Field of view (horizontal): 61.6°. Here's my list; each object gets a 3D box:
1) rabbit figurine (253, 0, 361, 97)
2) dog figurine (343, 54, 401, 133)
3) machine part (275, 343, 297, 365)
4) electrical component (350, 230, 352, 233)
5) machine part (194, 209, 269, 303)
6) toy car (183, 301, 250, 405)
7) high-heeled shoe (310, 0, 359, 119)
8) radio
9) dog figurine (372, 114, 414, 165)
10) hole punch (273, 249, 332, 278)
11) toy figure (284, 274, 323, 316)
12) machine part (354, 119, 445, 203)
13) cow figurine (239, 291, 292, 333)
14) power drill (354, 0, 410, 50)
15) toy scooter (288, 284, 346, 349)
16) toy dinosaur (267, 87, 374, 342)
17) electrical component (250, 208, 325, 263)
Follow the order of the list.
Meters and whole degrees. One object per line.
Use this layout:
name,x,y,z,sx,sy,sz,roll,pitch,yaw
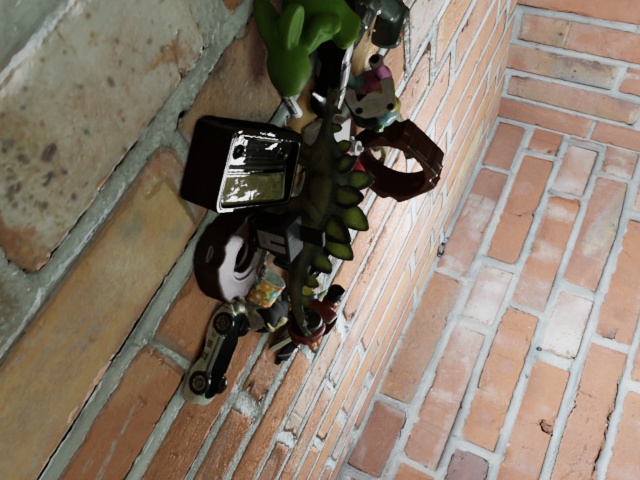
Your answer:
rabbit figurine,-0.028,-0.310,0.828,0.159,0.121,0.170,40,69,-61
dog figurine,0.126,-0.305,1.188,0.219,0.108,0.191,22,49,-70
machine part,-0.066,0.260,1.340,0.084,0.039,0.139,-38,170,-43
electrical component,0.030,-0.037,1.277,0.134,0.058,0.115,20,81,-60
machine part,-0.146,0.023,0.939,0.179,0.056,0.179,-49,150,-41
toy car,-0.191,0.210,1.003,0.073,0.056,0.201,32,78,-63
high-heeled shoe,0.037,-0.353,1.018,0.248,0.086,0.145,-69,163,11
radio,-0.114,-0.121,0.856,0.229,0.073,0.131,-18,125,-65
dog figurine,0.180,-0.317,1.406,0.172,0.121,0.190,-97,170,-54
hole punch,-0.030,0.018,1.140,0.142,0.116,0.092,-57,175,-32
toy figure,-0.043,0.097,1.234,0.082,0.089,0.180,-94,-161,-54
machine part,0.185,-0.195,1.314,0.201,0.201,0.087,-23,-145,51
cow figurine,-0.097,0.144,1.117,0.167,0.098,0.068,-20,122,-64
power drill,0.111,-0.468,1.110,0.207,0.086,0.232,9,98,-61
toy scooter,-0.012,0.186,1.208,0.184,0.075,0.135,-38,158,-44
toy dinosaur,-0.012,-0.047,1.010,0.105,0.199,0.470,-13,119,-62
electrical component,-0.054,-0.004,0.900,0.048,0.119,0.074,-50,151,-41
